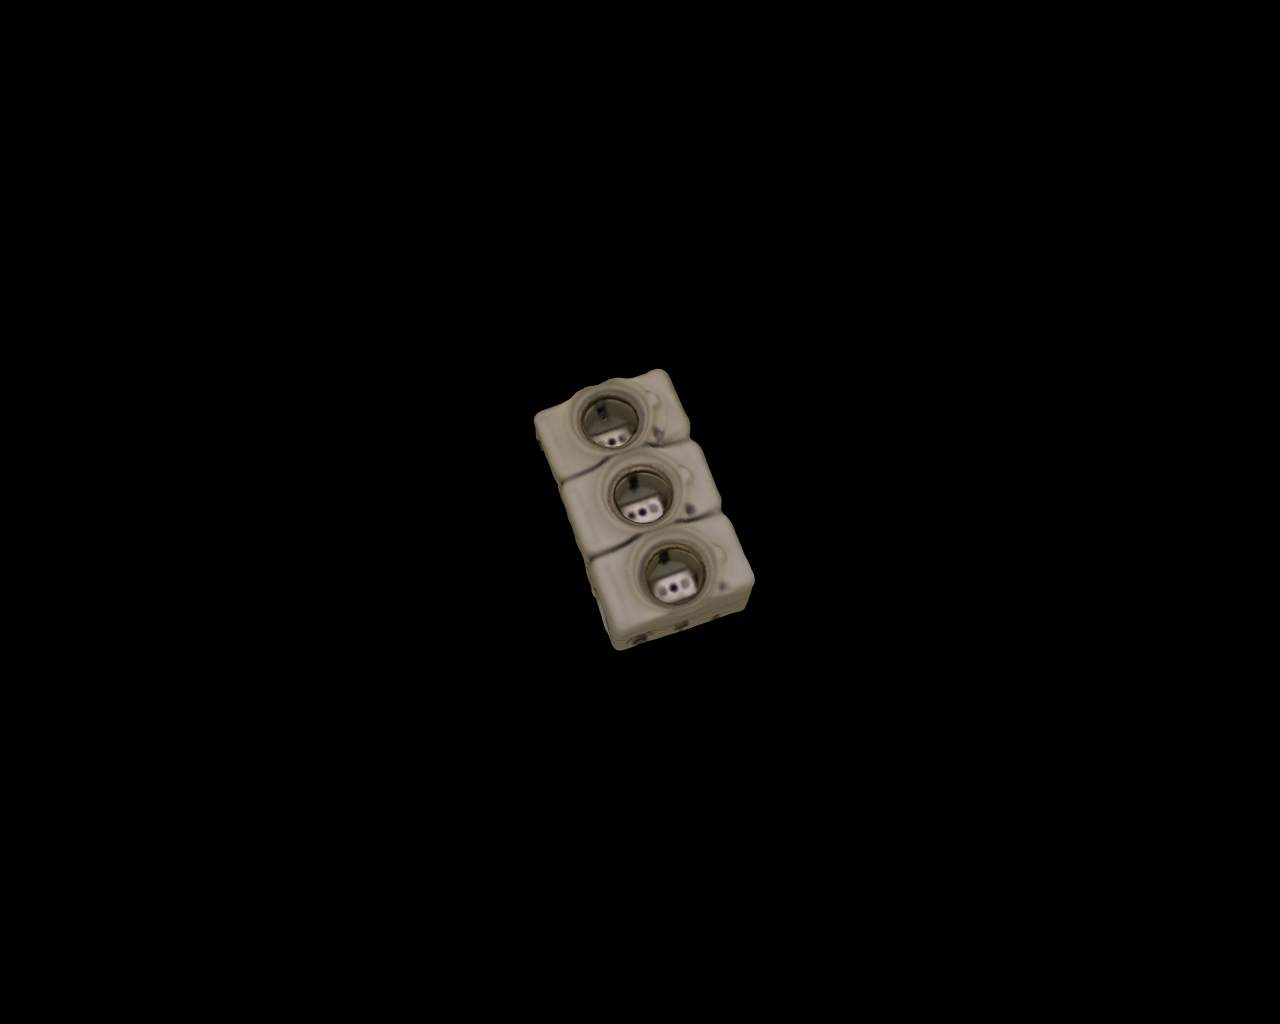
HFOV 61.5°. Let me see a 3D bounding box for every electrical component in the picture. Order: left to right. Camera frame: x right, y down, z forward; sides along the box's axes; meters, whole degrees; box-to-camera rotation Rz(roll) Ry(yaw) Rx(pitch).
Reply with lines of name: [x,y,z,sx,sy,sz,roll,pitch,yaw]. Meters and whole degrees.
electrical component: [0.001,-0.003,0.650,0.089,0.150,0.061,-19,-20,-7]
